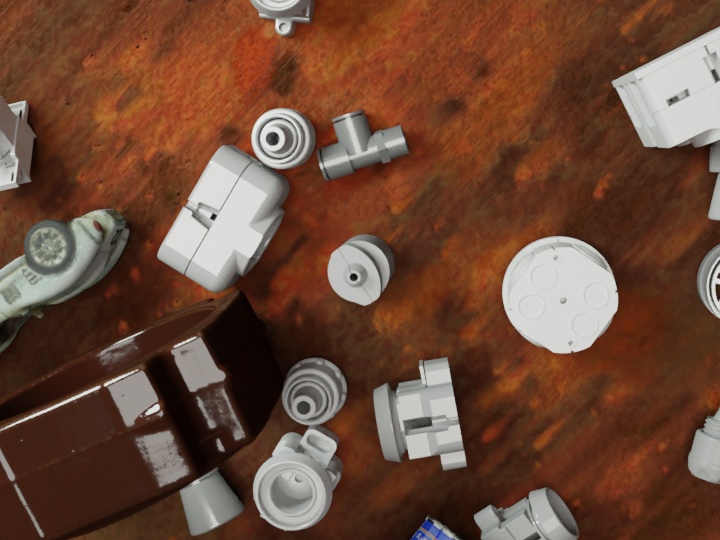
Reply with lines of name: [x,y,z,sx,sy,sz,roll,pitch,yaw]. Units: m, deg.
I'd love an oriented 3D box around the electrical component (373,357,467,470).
electrical component: [0.042,0.107,0.777,0.057,0.058,0.078,-10,95,4]

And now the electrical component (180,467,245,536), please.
electrical component: [-0.120,0.160,0.808,0.044,0.044,0.065,-26,89,8]

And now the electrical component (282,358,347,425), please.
electrical component: [-0.036,0.092,0.780,0.048,0.062,0.048,1,97,6]

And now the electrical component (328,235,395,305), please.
electrical component: [0.000,0.000,0.755,0.043,0.081,0.043,1,97,6]

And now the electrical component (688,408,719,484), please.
electrical component: [0.257,0.120,0.768,0.035,0.035,0.061,14,96,4]

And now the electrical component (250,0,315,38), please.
electrical component: [-0.053,-0.198,0.749,0.048,0.055,0.066,7,97,5]

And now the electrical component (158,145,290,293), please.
electrical component: [-0.094,-0.034,0.774,0.059,0.053,0.095,32,99,1]

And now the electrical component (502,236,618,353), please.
electrical component: [0.141,0.018,0.758,0.080,0.051,0.080,1,97,6]

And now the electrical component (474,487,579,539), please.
electrical component: [0.125,0.191,0.785,0.055,0.048,0.066,-37,92,16]

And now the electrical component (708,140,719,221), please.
electrical component: [0.263,-0.062,0.739,0.045,0.045,0.055,0,97,6]

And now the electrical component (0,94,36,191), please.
electrical component: [-0.268,-0.096,0.773,0.042,0.063,0.081,-11,54,6]

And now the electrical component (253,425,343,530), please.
electrical component: [-0.047,0.157,0.791,0.058,0.057,0.078,30,99,2]

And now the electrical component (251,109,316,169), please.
electrical component: [-0.056,-0.092,0.759,0.043,0.062,0.043,1,97,6]

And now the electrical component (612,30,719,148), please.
electrical component: [0.269,-0.141,0.698,0.186,0.105,0.060,-27,94,8]
